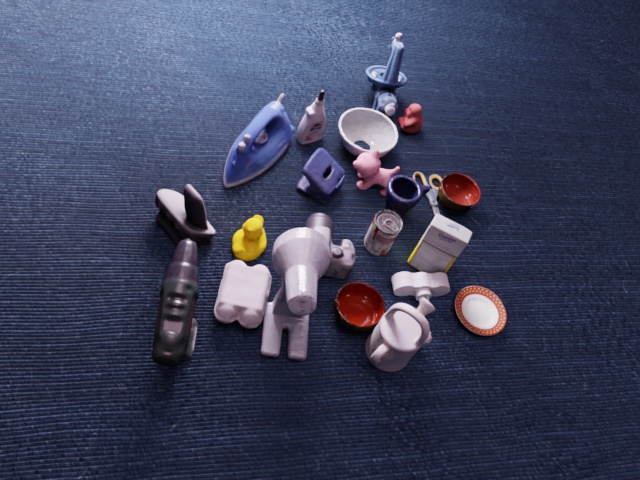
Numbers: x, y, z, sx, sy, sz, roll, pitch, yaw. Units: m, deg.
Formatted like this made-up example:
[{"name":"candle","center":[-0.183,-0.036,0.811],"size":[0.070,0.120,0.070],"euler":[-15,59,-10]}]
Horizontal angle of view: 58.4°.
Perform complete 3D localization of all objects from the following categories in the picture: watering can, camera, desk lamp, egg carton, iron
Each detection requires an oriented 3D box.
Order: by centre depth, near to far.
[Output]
[{"name":"desk lamp","center":[-0.048,0.110,1.164],"size":[0.118,0.213,0.203],"euler":[8,55,-9]},{"name":"watering can","center":[0.169,0.185,1.183],"size":[0.101,0.194,0.173],"euler":[25,54,3]},{"name":"egg carton","center":[-0.162,0.115,1.219],"size":[0.107,0.069,0.150],"euler":[12,55,-7]},{"name":"camera","center":[0.012,0.005,1.320],"size":[0.143,0.101,0.137],"euler":[11,55,-7]},{"name":"iron","center":[-0.158,-0.252,1.422],"size":[0.118,0.141,0.259],"euler":[29,55,6]}]

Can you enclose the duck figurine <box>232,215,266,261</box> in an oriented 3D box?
[{"name":"duck figurine","center":[-0.156,-0.010,1.295],"size":[0.077,0.086,0.104],"euler":[23,54,2]}]

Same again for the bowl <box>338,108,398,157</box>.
[{"name":"bowl","center":[0.124,-0.276,1.555],"size":[0.167,0.074,0.167],"euler":[7,55,-10]}]

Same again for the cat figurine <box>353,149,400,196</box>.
[{"name":"cat figurine","center":[0.141,-0.181,1.469],"size":[0.128,0.117,0.067],"euler":[12,55,-7]}]

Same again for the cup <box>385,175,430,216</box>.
[{"name":"cup","center":[0.213,-0.104,1.451],"size":[0.118,0.095,0.091],"euler":[-8,59,-20]}]

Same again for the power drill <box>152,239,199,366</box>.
[{"name":"power drill","center":[-0.270,0.141,1.087],"size":[0.076,0.208,0.229],"euler":[7,55,-10]}]

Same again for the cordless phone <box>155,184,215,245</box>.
[{"name":"cordless phone","center":[-0.293,-0.080,1.244],"size":[0.147,0.185,0.094],"euler":[43,57,15]}]

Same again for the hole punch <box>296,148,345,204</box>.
[{"name":"hole punch","center":[0.009,-0.163,1.438],"size":[0.101,0.091,0.109],"euler":[29,55,6]}]

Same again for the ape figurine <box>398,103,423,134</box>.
[{"name":"ape figurine","center":[0.262,-0.352,1.632],"size":[0.076,0.092,0.078],"euler":[34,55,9]}]

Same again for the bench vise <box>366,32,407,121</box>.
[{"name":"bench vise","center":[0.206,-0.448,1.603],"size":[0.122,0.219,0.207],"euler":[-10,60,-21]}]

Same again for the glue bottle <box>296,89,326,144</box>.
[{"name":"glue bottle","center":[-0.012,-0.324,1.490],"size":[0.078,0.173,0.037],"euler":[-25,66,-27]}]
